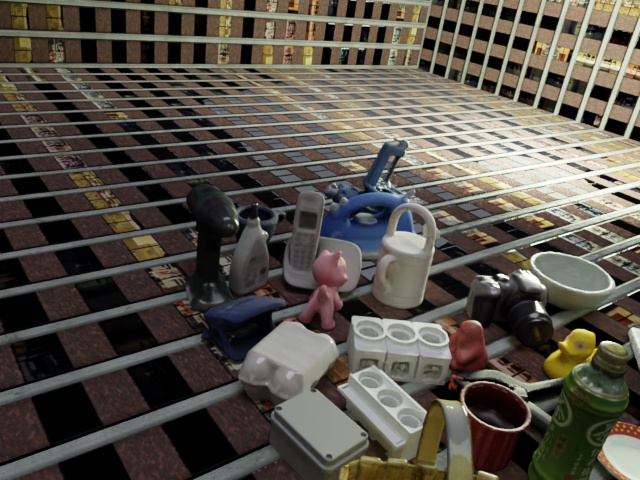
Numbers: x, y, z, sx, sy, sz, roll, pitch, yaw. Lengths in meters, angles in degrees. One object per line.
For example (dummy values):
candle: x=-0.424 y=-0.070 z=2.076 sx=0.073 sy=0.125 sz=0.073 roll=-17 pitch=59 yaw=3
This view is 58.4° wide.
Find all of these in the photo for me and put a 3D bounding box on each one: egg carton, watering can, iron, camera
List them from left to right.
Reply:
egg carton: x=-0.044 y=0.180 z=0.832 sx=0.107 sy=0.069 sz=0.151 roll=20 pitch=29 yaw=21
iron: x=0.092 y=-0.041 z=1.227 sx=0.259 sy=0.141 sz=0.118 roll=-4 pitch=29 yaw=-24
watering can: x=0.164 y=0.019 z=1.074 sx=0.100 sy=0.194 sz=0.173 roll=15 pitch=27 yaw=12
camera: x=0.355 y=0.121 z=1.035 sx=0.143 sy=0.101 sz=0.136 roll=6 pitch=27 yaw=-5

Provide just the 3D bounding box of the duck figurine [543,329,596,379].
duck figurine: x=0.428 y=0.187 z=0.945 sx=0.105 sy=0.086 sz=0.077 roll=-2 pitch=29 yaw=-20

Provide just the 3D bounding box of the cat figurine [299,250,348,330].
cat figurine: x=0.012 y=0.074 z=1.002 sx=0.067 sy=0.118 sz=0.128 roll=12 pitch=27 yaw=7

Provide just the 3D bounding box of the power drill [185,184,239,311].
power drill: x=-0.182 y=0.010 z=0.969 sx=0.076 sy=0.208 sz=0.229 roll=-4 pitch=29 yaw=-23

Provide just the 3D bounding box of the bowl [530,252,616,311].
bowl: x=0.500 y=0.094 z=1.161 sx=0.167 sy=0.075 sz=0.167 roll=7 pitch=27 yaw=-3

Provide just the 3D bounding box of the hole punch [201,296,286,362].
hole punch: x=-0.121 y=0.122 z=0.898 sx=0.109 sy=0.091 sz=0.100 roll=-17 pitch=36 yaw=-40

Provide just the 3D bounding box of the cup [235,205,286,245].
cup: x=-0.124 y=-0.014 z=1.160 sx=0.118 sy=0.095 sz=0.091 roll=-14 pitch=34 yaw=-37

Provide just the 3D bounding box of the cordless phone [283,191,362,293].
cordless phone: x=0.010 y=0.004 z=1.065 sx=0.147 sy=0.185 sz=0.094 roll=6 pitch=27 yaw=-5

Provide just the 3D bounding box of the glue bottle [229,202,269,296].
glue bottle: x=-0.122 y=0.012 z=1.022 sx=0.037 sy=0.173 sz=0.078 roll=28 pitch=32 yaw=33

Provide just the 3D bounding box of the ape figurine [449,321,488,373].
ape figurine: x=0.235 y=0.168 z=0.916 sx=0.076 sy=0.092 sz=0.078 roll=19 pitch=28 yaw=19

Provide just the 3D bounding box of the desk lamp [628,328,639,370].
desk lamp: x=0.614 y=0.139 z=0.955 sx=0.117 sy=0.213 sz=0.203 roll=14 pitch=27 yaw=10

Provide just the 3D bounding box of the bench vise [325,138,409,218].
bench vise: x=0.125 y=-0.125 z=1.316 sx=0.208 sy=0.220 sz=0.121 roll=-8 pitch=31 yaw=-29
